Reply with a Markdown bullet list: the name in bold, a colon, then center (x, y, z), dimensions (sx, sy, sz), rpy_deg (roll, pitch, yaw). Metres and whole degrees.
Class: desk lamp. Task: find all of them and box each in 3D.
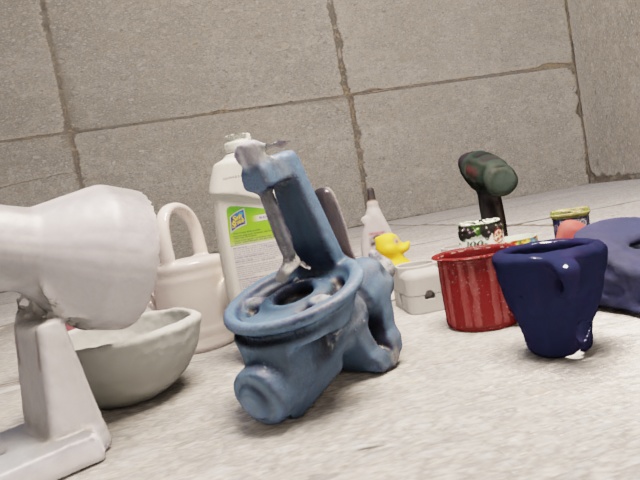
- **desk lamp**: center (-0.219, 0.066, 0.437), dimensions (0.117, 0.213, 0.204), rpy_deg (-6, 6, 45)

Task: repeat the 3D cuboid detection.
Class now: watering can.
- **watering can**: center (-0.166, 0.045, 0.761), dimensions (0.173, 0.194, 0.101), rpy_deg (-10, 4, 0)

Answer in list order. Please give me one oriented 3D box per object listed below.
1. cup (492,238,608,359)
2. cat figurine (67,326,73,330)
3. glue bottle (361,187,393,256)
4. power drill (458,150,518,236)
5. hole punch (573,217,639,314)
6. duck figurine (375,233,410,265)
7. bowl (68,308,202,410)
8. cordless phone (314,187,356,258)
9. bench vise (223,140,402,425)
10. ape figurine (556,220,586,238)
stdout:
- **cup**: center (0.198, 0.052, 0.475), dimensions (0.091, 0.095, 0.118), rpy_deg (-9, 4, 9)
- **cat figurine**: center (-0.331, 0.112, 0.758), dimensions (0.128, 0.118, 0.067), rpy_deg (-12, 4, -23)
- **glue bottle**: center (0.119, -0.026, 1.218), dimensions (0.078, 0.173, 0.037), rpy_deg (-10, 4, -1)
- **power drill**: center (0.309, -0.066, 1.062), dimensions (0.075, 0.208, 0.229), rpy_deg (-10, 4, -1)
- **hole punch**: center (0.335, 0.022, 0.591), dimensions (0.109, 0.091, 0.101), rpy_deg (-11, 4, -17)
- **duck figurine**: center (0.120, 0.031, 1.030), dimensions (0.104, 0.086, 0.077), rpy_deg (-10, 4, 3)
- **bowl**: center (-0.196, 0.123, 0.573), dimensions (0.167, 0.075, 0.167), rpy_deg (-10, 4, 1)
- **cordless phone**: center (0.009, 0.004, 0.982), dimensions (0.094, 0.185, 0.147), rpy_deg (-12, 5, -32)
- **bench vise**: center (-0.012, 0.023, 0.502), dimensions (0.121, 0.220, 0.208), rpy_deg (-8, 4, 21)
- **ape figurine**: center (0.300, 0.022, 0.672), dimensions (0.078, 0.092, 0.076), rpy_deg (-12, 5, -33)
